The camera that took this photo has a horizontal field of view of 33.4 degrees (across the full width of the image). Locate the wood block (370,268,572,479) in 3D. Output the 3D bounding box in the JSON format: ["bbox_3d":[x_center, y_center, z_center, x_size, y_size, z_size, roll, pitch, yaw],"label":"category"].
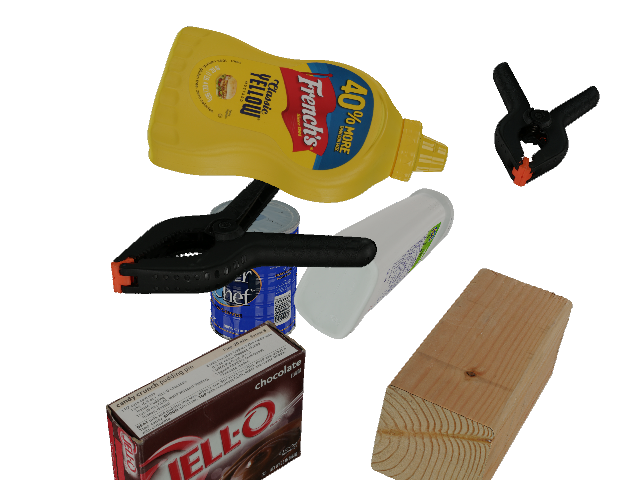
[{"bbox_3d":[0.131,0.117,0.897,0.091,0.090,0.205,21,34,20],"label":"wood block"}]

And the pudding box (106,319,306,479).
[{"bbox_3d":[-0.062,0.107,0.598,0.113,0.090,0.039,-28,49,-33],"label":"pudding box"}]

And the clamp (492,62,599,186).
[{"bbox_3d":[0.226,-0.131,1.164,0.120,0.039,0.171,20,49,17],"label":"clamp"}]

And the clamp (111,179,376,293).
[{"bbox_3d":[-0.080,-0.004,0.902,0.209,0.036,0.165,-14,34,-21],"label":"clamp"}]

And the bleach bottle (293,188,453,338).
[{"bbox_3d":[0.072,0.009,1.077,0.068,0.103,0.250,37,30,14],"label":"bleach bottle"}]

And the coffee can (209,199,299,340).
[{"bbox_3d":[-0.077,0.034,1.236,0.103,0.140,0.103,2,26,-1],"label":"coffee can"}]

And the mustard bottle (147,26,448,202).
[{"bbox_3d":[-0.011,-0.075,0.702,0.191,0.096,0.058,13,-26,-1],"label":"mustard bottle"}]
